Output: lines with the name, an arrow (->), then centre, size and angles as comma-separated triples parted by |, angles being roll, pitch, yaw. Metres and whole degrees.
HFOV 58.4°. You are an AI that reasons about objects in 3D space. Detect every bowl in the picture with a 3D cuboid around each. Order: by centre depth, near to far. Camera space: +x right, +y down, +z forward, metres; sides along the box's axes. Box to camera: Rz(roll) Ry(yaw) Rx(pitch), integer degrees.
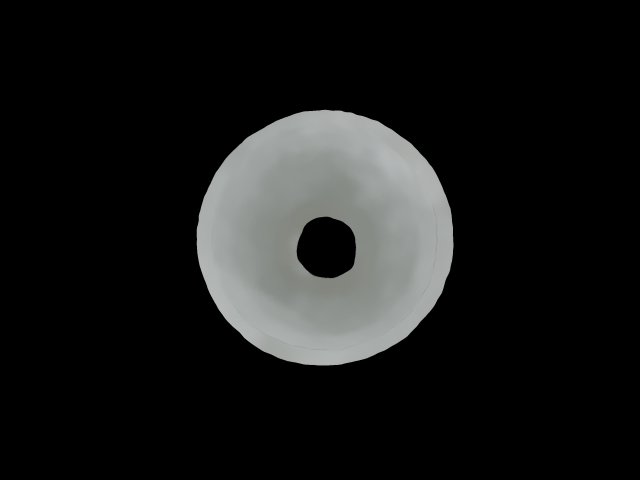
bowl -> 0.004, 0.001, 0.400 | 0.167, 0.075, 0.167 | 0, 81, 0
